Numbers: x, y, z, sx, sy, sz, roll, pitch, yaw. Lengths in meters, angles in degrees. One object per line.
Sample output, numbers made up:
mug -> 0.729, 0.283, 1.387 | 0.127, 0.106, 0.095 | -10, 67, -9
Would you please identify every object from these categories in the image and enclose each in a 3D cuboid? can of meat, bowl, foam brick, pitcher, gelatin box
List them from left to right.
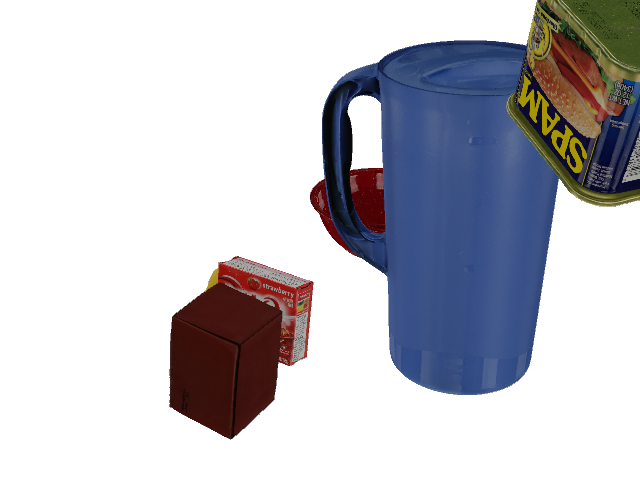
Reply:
foam brick -> -0.062, 0.077, 0.690 | 0.053, 0.078, 0.051 | 23, 36, 24
gelatin box -> -0.052, 0.061, 0.940 | 0.089, 0.073, 0.030 | 17, 22, 31
bowl -> 0.068, -0.021, 1.128 | 0.162, 0.055, 0.162 | 2, 27, -1
pitcher -> 0.095, -0.016, 0.771 | 0.144, 0.243, 0.149 | -16, 30, -30
can of meat -> 0.147, -0.083, 0.559 | 0.057, 0.084, 0.102 | -13, 48, -17

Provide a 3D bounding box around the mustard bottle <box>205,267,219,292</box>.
mustard bottle -> -0.105, 0.084, 1.174 | 0.058, 0.096, 0.191 | 2, 27, 4
